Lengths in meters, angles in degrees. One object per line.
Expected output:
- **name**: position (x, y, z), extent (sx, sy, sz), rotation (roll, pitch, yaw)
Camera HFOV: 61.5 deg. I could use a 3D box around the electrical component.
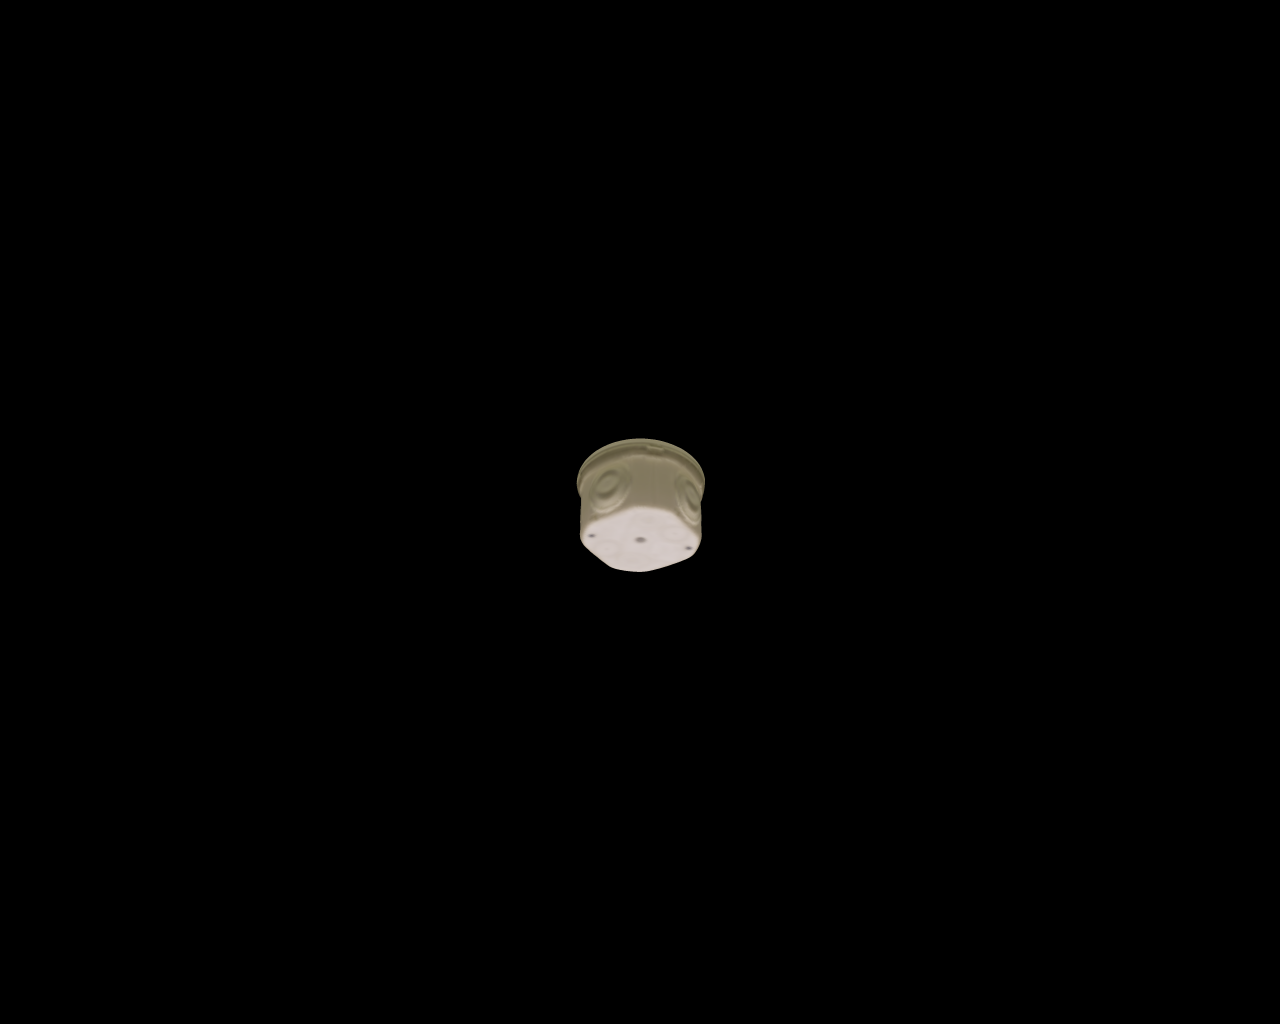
- **electrical component**: position (0.001, -0.003, 0.650), extent (0.080, 0.051, 0.080), rotation (0, -36, 0)
